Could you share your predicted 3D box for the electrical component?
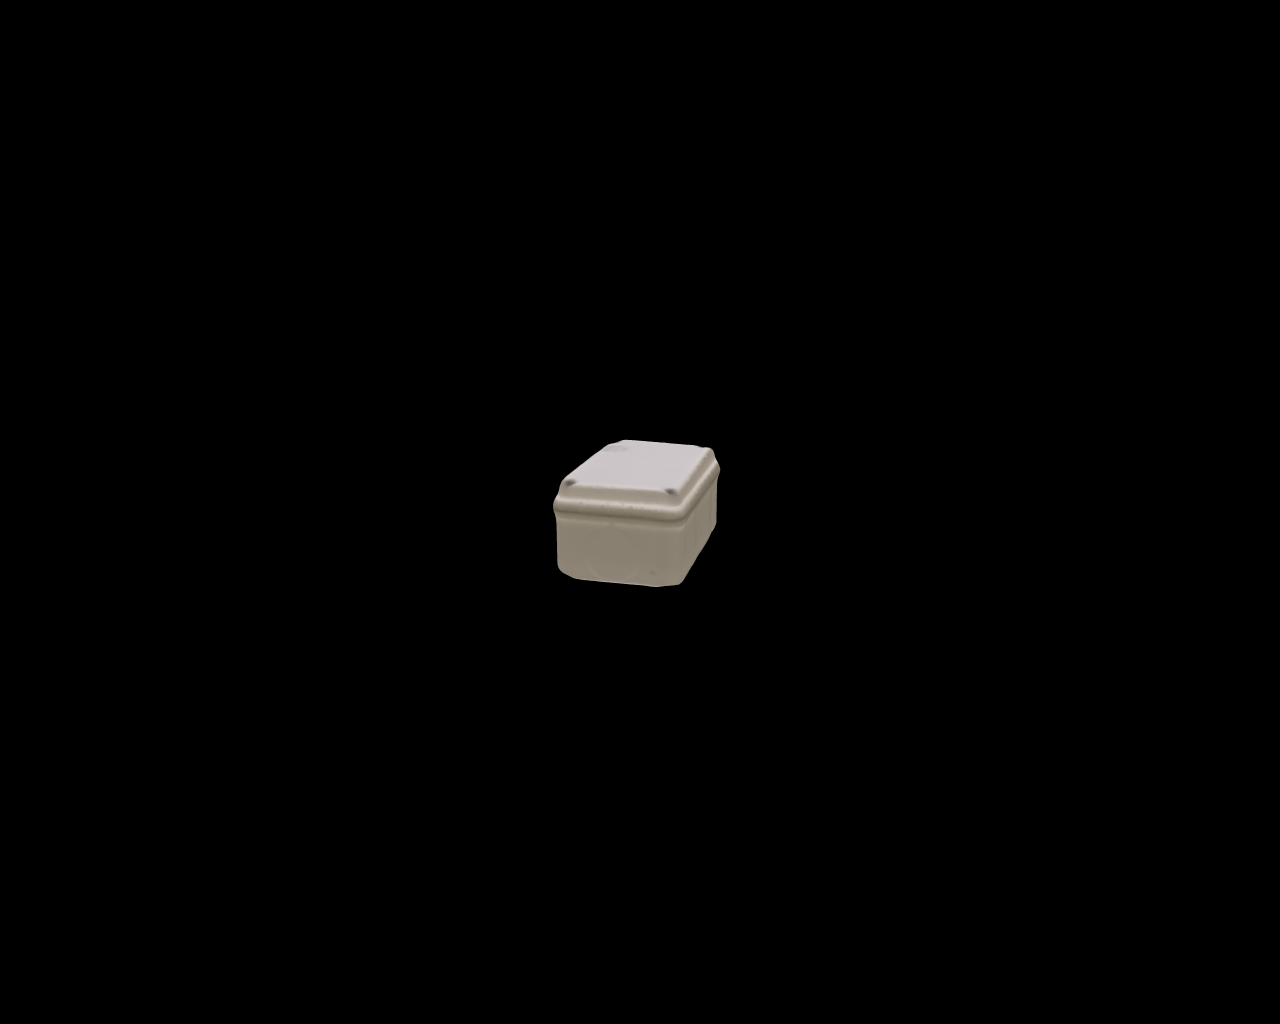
[{"bbox_3d":[0.001,-0.003,0.650,0.078,0.057,0.113,5,19,15],"label":"electrical component"}]
